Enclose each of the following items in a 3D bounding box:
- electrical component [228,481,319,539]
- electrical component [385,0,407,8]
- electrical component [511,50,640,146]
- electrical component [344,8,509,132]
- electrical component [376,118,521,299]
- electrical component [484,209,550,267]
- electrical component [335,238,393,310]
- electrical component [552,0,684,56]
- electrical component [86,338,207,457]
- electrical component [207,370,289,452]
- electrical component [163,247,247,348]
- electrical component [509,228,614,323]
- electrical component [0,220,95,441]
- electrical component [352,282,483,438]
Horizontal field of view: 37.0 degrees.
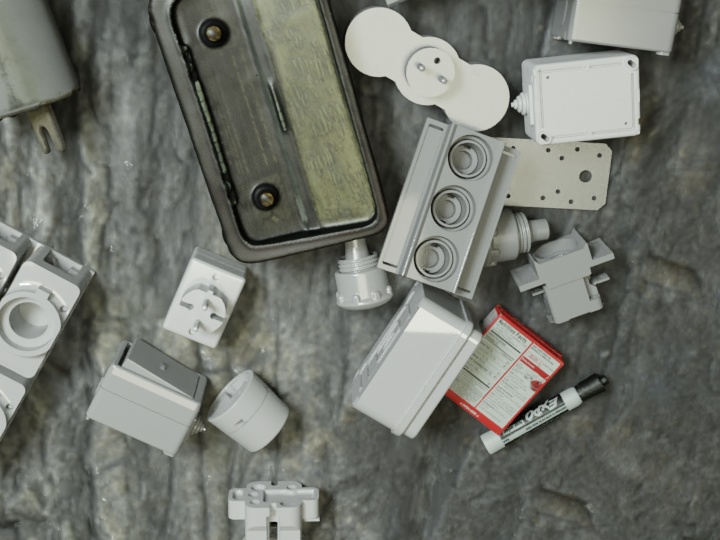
[{"bbox_3d":[-0.075,0.222,0.939,0.078,0.058,0.057,0,103,-3],"label":"electrical component"},{"bbox_3d":[0.029,-0.250,0.792,0.056,0.050,0.089,-22,79,4],"label":"electrical component"},{"bbox_3d":[0.165,-0.135,0.842,0.096,0.061,0.061,-6,107,-1],"label":"electrical component"},{"bbox_3d":[0.052,-0.153,0.825,0.138,0.073,0.052,28,102,-10],"label":"electrical component"},{"bbox_3d":[0.067,-0.048,0.845,0.079,0.063,0.121,19,89,-8],"label":"electrical component"},{"bbox_3d":[0.123,-0.029,0.881,0.062,0.048,0.048,-8,107,-7],"label":"electrical component"},{"bbox_3d":[0.000,0.000,0.884,0.048,0.048,0.062,-10,100,0],"label":"electrical component"},{"bbox_3d":[0.203,-0.201,0.824,0.096,0.061,0.061,6,106,-4],"label":"electrical component"},{"bbox_3d":[-0.169,0.106,0.898,0.096,0.061,0.061,26,104,-10],"label":"electrical component"},{"bbox_3d":[-0.094,0.120,0.910,0.055,0.055,0.047,-43,107,10],"label":"electrical component"},{"bbox_3d":[-0.126,0.028,0.869,0.047,0.076,0.065,23,104,-10],"label":"electrical component"},{"bbox_3d":[0.171,0.007,0.895,0.081,0.042,0.063,-19,108,4],"label":"electrical component"},{"bbox_3d":[-0.312,0.061,0.879,0.105,0.060,0.186,29,103,-11],"label":"electrical component"},{"bbox_3d":[0.046,0.073,0.890,0.057,0.078,0.113,31,103,-7],"label":"electrical component"}]
